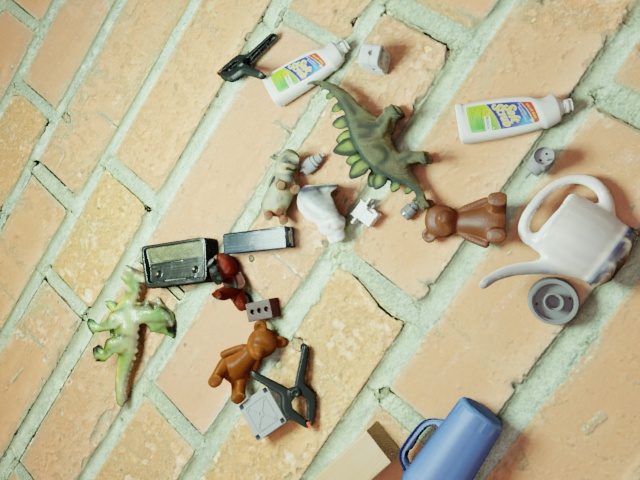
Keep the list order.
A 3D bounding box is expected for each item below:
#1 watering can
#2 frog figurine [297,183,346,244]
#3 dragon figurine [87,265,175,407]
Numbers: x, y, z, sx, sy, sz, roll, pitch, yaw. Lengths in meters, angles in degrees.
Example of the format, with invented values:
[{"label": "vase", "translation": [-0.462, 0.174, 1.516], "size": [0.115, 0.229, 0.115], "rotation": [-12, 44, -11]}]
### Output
[{"label": "watering can", "translation": [0.522, 0.020, 1.108], "size": [0.226, 0.103, 0.349], "rotation": [38, 86, 21]}, {"label": "frog figurine", "translation": [0.004, -0.068, 1.342], "size": [0.137, 0.123, 0.159], "rotation": [0, 96, 55]}, {"label": "dragon figurine", "translation": [-0.551, 0.278, 1.554], "size": [0.242, 0.122, 0.411], "rotation": [-16, 88, 13]}]
